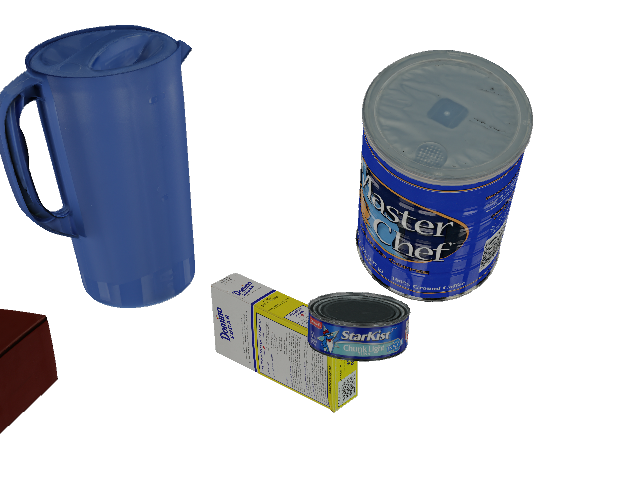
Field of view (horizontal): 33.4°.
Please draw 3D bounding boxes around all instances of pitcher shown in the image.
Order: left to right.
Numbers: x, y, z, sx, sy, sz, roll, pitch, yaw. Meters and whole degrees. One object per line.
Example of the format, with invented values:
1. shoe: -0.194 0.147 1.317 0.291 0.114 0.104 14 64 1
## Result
1. pitcher: -0.188 -0.061 0.962 0.149 0.243 0.145 0 29 6

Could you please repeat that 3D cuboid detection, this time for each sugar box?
1. sugar box: -0.040 0.106 1.145 0.176 0.093 0.048 24 38 36

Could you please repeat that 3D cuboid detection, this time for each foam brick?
1. foam brick: -0.221 0.087 0.708 0.053 0.051 0.078 7 29 23

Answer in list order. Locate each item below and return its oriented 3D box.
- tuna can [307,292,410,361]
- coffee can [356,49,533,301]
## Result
1. tuna can: 0.031 0.072 0.895 0.086 0.034 0.086 2 14 -1
2. coffee can: 0.076 -0.039 0.697 0.103 0.103 0.140 0 -34 0
